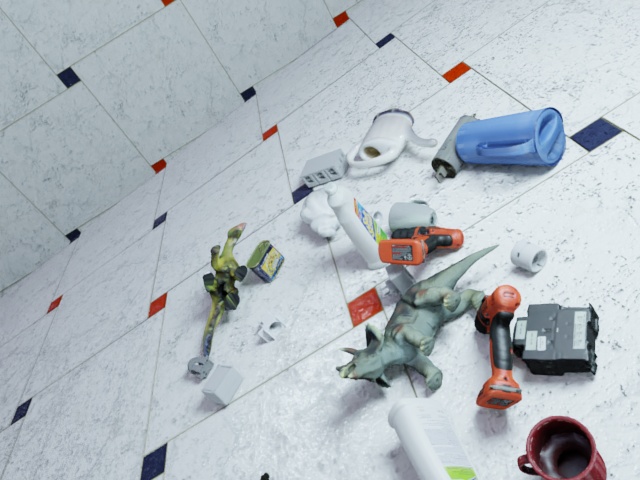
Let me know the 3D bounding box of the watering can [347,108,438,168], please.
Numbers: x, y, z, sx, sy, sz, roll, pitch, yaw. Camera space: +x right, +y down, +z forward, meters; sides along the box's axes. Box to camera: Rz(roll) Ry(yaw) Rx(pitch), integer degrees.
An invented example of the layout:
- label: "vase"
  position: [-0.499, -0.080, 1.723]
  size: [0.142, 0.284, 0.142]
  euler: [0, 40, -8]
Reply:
- label: "watering can"
  position: [0.232, -0.314, 1.582]
  size: [0.346, 0.102, 0.229]
  euler: [-8, 44, 42]

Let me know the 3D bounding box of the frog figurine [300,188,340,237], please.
- label: "frog figurine"
  position: [0.005, -0.077, 1.525]
  size: [0.137, 0.120, 0.163]
  euler: [-4, 32, 18]

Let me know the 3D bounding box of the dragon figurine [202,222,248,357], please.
- label: "dragon figurine"
  position: [-0.299, 0.138, 1.582]
  size: [0.242, 0.122, 0.412]
  euler: [165, 121, -80]
